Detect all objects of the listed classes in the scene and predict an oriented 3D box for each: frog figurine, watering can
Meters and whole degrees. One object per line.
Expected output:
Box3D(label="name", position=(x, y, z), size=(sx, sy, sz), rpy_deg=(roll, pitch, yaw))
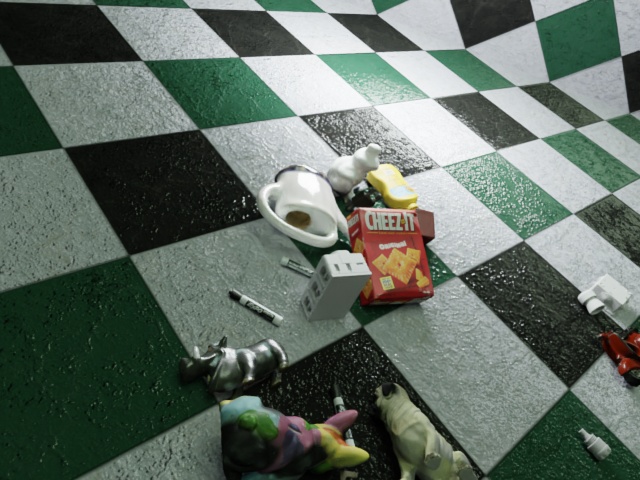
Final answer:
Box3D(label="frog figurine", position=(0.089, -0.196, 1.380), size=(0.123, 0.156, 0.140), rpy_deg=(34, 41, 12))
Box3D(label="watering can", position=(0.004, -0.063, 1.248), size=(0.346, 0.102, 0.230), rpy_deg=(20, 41, -24))
